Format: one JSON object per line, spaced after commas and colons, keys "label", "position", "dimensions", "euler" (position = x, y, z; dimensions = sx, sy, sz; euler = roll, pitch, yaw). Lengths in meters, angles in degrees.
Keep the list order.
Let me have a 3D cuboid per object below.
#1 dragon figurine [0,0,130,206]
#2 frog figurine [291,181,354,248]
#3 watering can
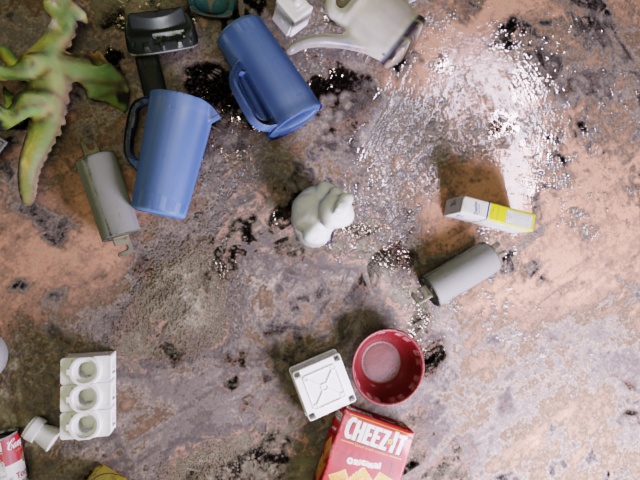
{"label": "dragon figurine", "position": [-0.503, -0.288, 1.020], "dimensions": [0.244, 0.122, 0.408], "euler": [-12, 97, -19]}
{"label": "frog figurine", "position": [0.003, -0.053, 1.056], "dimensions": [0.122, 0.159, 0.138], "euler": [23, 83, -7]}
{"label": "watering can", "position": [0.096, -0.464, 1.129], "dimensions": [0.224, 0.103, 0.352], "euler": [39, 71, -6]}
